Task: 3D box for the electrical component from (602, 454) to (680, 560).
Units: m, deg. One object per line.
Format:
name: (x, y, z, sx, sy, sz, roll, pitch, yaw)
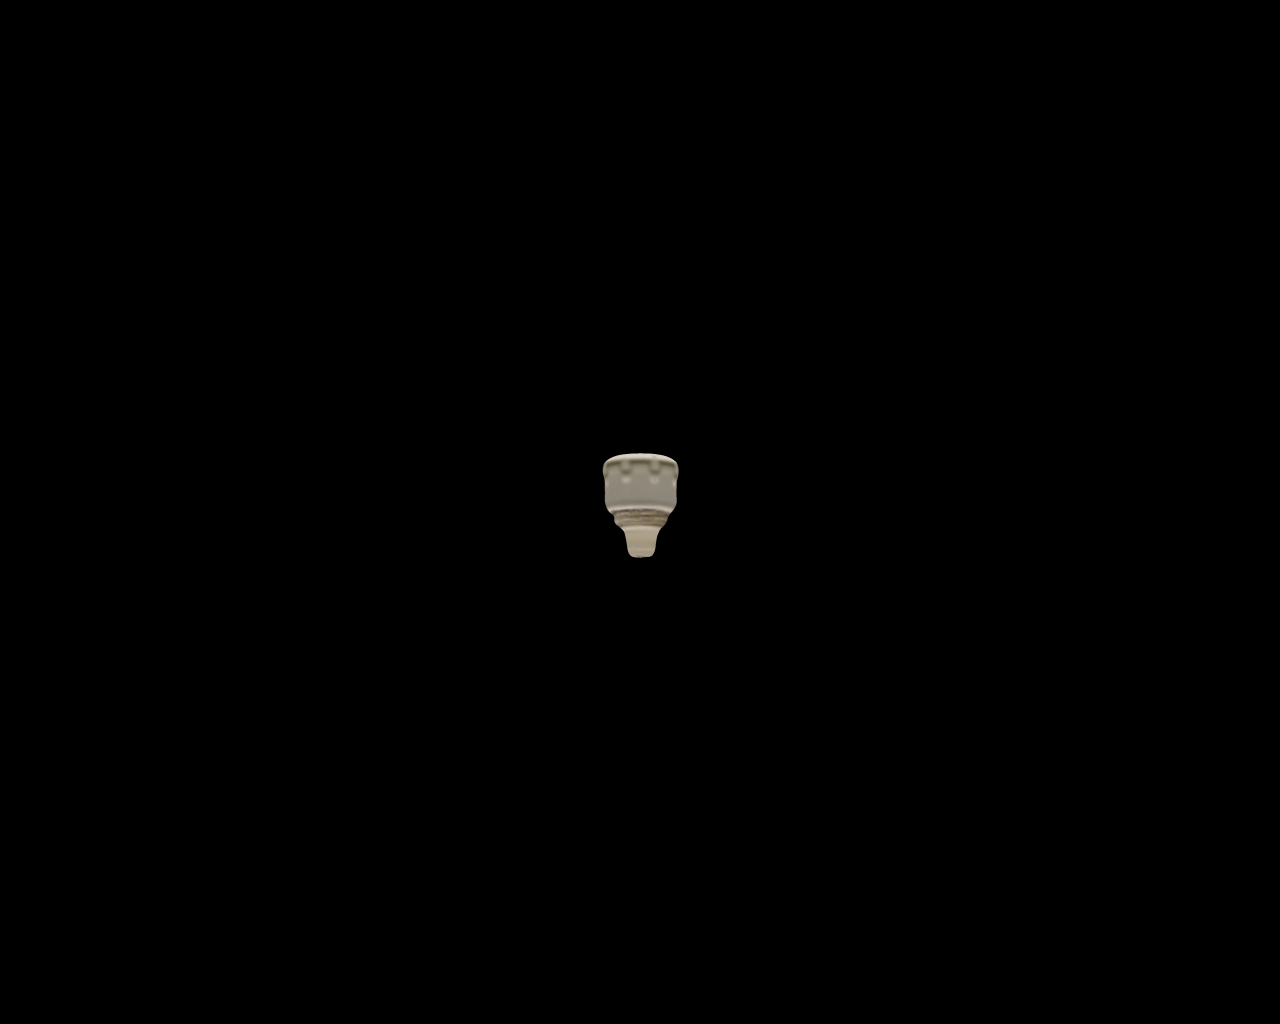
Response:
electrical component: (0.001, -0.003, 0.650, 0.048, 0.062, 0.048, 0, -7, 0)
